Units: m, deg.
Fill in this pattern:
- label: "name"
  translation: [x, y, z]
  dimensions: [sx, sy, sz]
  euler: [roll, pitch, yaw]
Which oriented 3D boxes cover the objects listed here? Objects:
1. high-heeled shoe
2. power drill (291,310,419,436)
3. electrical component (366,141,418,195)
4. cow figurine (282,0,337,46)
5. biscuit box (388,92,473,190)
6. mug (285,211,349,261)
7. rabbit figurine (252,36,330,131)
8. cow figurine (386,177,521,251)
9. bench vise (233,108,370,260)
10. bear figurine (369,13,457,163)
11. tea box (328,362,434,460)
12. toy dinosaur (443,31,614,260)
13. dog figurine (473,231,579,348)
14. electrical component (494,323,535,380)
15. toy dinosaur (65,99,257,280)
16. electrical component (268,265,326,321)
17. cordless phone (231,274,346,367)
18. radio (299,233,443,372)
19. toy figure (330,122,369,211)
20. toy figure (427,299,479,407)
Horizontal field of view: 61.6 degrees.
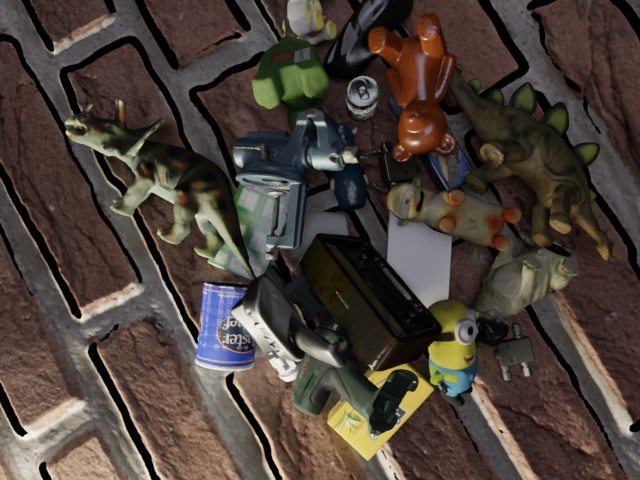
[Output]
- label: "high-heeled shoe"
  translation: [0.082, -0.405, 0.963]
  dimensions: [0.145, 0.086, 0.248]
  euler: [-4, 69, 34]
- label: "power drill"
  translation: [0.057, 0.202, 0.883]
  dimensions: [0.208, 0.086, 0.232]
  euler: [25, 82, 41]
- label: "electrical component"
  translation: [0.128, -0.130, 0.953]
  dimensions: [0.078, 0.045, 0.102]
  euler: [-16, 90, -24]
- label: "cow figurine"
  translation: [-0.030, -0.431, 0.957]
  dimensions: [0.098, 0.068, 0.167]
  euler: [-9, 86, 36]
- label: "biscuit box"
  translation: [0.193, -0.179, 0.937]
  dimensions: [0.059, 0.063, 0.202]
  euler: [-30, 87, 2]
- label: "mug"
  translation: [-0.002, -0.003, 0.942]
  dimensions: [0.107, 0.081, 0.109]
  euler: [-10, 81, -2]
- label: "rabbit figurine"
  translation: [-0.044, -0.247, 0.925]
  dimensions: [0.121, 0.170, 0.159]
  euler: [-17, 46, 2]
- label: "cow figurine"
  translation: [0.199, -0.046, 0.854]
  dimensions: [0.195, 0.127, 0.085]
  euler: [15, 93, -9]
- label: "bench vise"
  translation: [-0.043, -0.085, 0.870]
  dimensions: [0.224, 0.129, 0.240]
  euler: [6, 86, 11]
- label: "bear figurine"
  translation: [0.150, -0.230, 0.851]
  dimensions: [0.120, 0.132, 0.195]
  euler: [-1, 82, 29]
- label: "tea box"
  translation: [0.104, 0.279, 0.932]
  dimensions: [0.098, 0.068, 0.169]
  euler: [41, 91, 4]
- label: "toy dinosaur"
  translation: [0.327, -0.154, 0.882]
  dimensions: [0.471, 0.105, 0.198]
  euler: [47, 63, -1]
- label: "dog figurine"
  translation: [0.340, 0.094, 0.918]
  dimensions: [0.172, 0.121, 0.190]
  euler: [6, 119, -17]
- label: "electrical component"
  translation: [0.337, 0.194, 0.937]
  dimensions: [0.063, 0.021, 0.094]
  euler: [-12, 88, 5]
- label: "toy dinosaur"
  translation: [-0.242, -0.097, 0.945]
  dimensions: [0.405, 0.131, 0.192]
  euler: [28, 92, 2]
- label: "electrical component"
  translation: [-0.036, 0.081, 0.947]
  dimensions: [0.048, 0.075, 0.119]
  euler: [-39, 84, 4]
- label: "cordless phone"
  translation: [-0.045, 0.137, 0.845]
  dimensions: [0.089, 0.184, 0.146]
  euler: [-44, 118, -21]
- label: "radio"
  translation: [0.078, 0.090, 0.846]
  dimensions: [0.230, 0.131, 0.073]
  euler: [53, 124, 33]
- label: "toy figure"
  translation: [0.045, -0.130, 0.950]
  dimensions: [0.064, 0.058, 0.154]
  euler: [-6, 83, -33]
- label: "toy figure"
  translation: [0.214, 0.183, 0.879]
  dimensions: [0.089, 0.082, 0.179]
  euler: [1, 118, 13]
